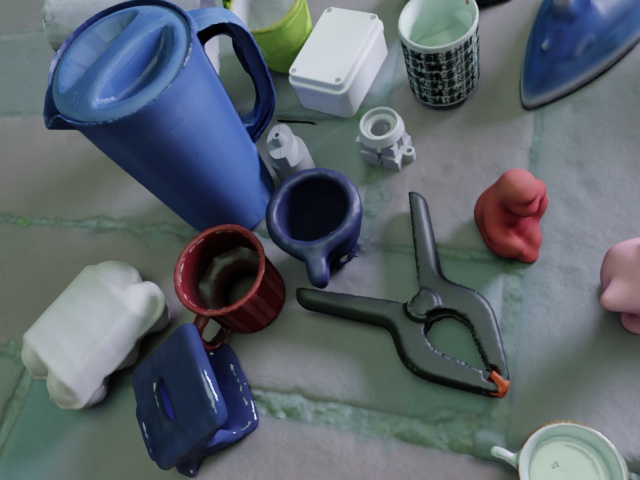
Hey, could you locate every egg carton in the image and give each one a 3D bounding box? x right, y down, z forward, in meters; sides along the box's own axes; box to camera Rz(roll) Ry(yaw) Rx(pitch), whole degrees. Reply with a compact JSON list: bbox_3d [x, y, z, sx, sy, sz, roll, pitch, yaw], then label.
[{"bbox_3d":[-0.232,0.095,0.595,0.107,0.069,0.150,33,77,28],"label":"egg carton"}]

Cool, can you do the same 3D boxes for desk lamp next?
[{"bbox_3d":[-0.184,-0.196,0.641,0.203,0.214,0.118,-10,62,12],"label":"desk lamp"}]

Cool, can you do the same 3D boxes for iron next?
[{"bbox_3d":[0.282,-0.267,0.576,0.118,0.142,0.258,32,77,28],"label":"iron"}]

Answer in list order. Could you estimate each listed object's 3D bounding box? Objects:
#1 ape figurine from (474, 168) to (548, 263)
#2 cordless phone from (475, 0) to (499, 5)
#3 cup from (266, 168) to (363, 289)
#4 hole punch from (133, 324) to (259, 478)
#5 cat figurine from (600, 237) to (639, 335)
[{"bbox_3d":[0.177,-0.030,0.520,0.078,0.092,0.076,-42,60,-6],"label":"ape figurine"},{"bbox_3d":[0.158,-0.353,0.631,0.147,0.185,0.094,-19,61,7],"label":"cordless phone"},{"bbox_3d":[0.005,0.002,0.555,0.091,0.095,0.117,-12,62,11],"label":"cup"},{"bbox_3d":[-0.124,0.148,0.524,0.101,0.091,0.108,-30,60,1],"label":"hole punch"},{"bbox_3d":[0.275,0.027,0.447,0.127,0.118,0.067,-13,62,11],"label":"cat figurine"}]
